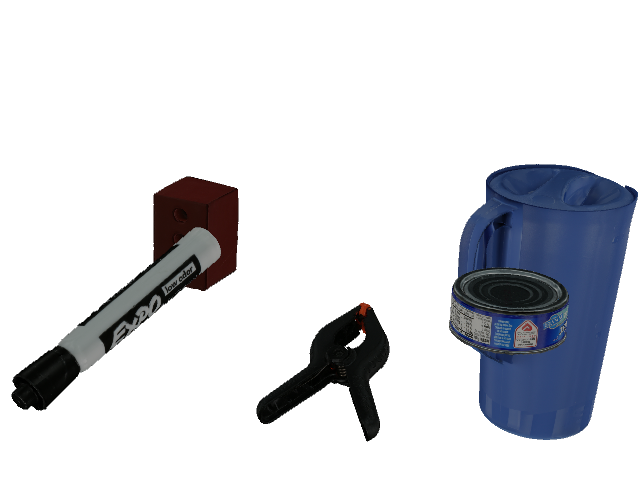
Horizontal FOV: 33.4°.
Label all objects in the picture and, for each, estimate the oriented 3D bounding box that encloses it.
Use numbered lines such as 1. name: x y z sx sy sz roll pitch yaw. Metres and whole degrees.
1. pitcher: 0.202 0.059 0.988 0.149 0.243 0.145 6 21 10
2. clamp: 0.028 0.128 1.033 0.120 0.039 0.171 16 46 24
3. foam brick: -0.104 -0.006 0.890 0.053 0.078 0.051 12 23 25
4. tuna can: 0.138 0.050 0.781 0.086 0.034 0.086 1 21 0
5. marker: -0.089 0.034 0.475 0.020 0.020 0.121 0 33 44
